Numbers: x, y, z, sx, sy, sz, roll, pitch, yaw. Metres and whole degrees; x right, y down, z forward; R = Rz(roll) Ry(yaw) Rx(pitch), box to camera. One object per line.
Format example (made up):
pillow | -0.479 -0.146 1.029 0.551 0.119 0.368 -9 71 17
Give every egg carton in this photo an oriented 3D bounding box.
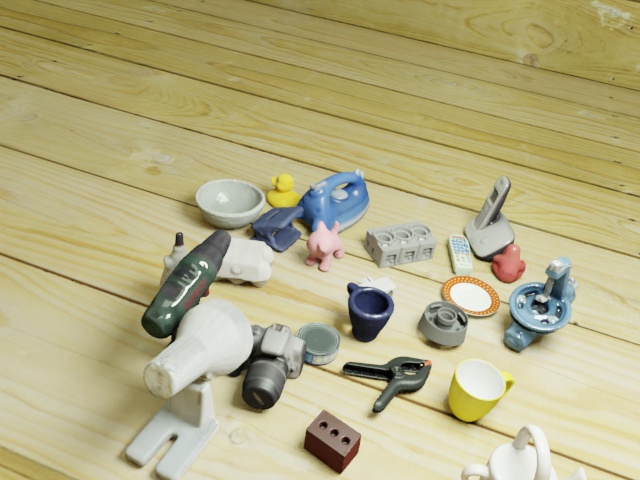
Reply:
egg carton | -0.174 0.048 1.239 0.150 0.069 0.107 7 36 -2

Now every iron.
iron | 0.050 -0.115 1.445 0.118 0.141 0.259 34 43 30

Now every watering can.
watering can | 0.298 0.346 0.833 0.173 0.194 0.100 -5 38 -18

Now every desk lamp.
desk lamp | -0.199 0.221 0.879 0.117 0.213 0.203 20 38 16

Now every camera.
camera | -0.104 0.216 1.002 0.143 0.101 0.137 12 36 5

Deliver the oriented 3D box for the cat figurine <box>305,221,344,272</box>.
cat figurine | 0.012 0.005 1.296 0.067 0.118 0.128 23 39 18

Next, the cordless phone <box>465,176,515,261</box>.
cordless phone | 0.432 -0.053 1.405 0.094 0.185 0.147 1 37 -10

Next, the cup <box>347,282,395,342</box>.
cup | 0.086 0.147 1.139 0.092 0.095 0.117 -19 44 -32

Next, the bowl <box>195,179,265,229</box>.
bowl | -0.219 -0.077 1.393 0.167 0.075 0.167 6 36 -4

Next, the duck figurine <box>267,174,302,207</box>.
duck figurine | -0.087 -0.128 1.479 0.104 0.086 0.078 25 39 21

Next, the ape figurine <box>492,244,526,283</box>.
ape figurine | 0.449 0.049 1.350 0.077 0.092 0.076 23 39 18

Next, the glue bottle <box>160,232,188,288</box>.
glue bottle | -0.275 0.055 1.120 0.078 0.173 0.037 -9 40 -22

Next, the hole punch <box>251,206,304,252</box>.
hole punch | -0.102 -0.039 1.353 0.101 0.091 0.109 23 39 18

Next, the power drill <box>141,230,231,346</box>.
power drill | -0.228 0.116 1.019 0.075 0.208 0.230 18 37 13

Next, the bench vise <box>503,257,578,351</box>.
bench vise | 0.465 0.103 1.172 0.121 0.220 0.208 25 39 21
